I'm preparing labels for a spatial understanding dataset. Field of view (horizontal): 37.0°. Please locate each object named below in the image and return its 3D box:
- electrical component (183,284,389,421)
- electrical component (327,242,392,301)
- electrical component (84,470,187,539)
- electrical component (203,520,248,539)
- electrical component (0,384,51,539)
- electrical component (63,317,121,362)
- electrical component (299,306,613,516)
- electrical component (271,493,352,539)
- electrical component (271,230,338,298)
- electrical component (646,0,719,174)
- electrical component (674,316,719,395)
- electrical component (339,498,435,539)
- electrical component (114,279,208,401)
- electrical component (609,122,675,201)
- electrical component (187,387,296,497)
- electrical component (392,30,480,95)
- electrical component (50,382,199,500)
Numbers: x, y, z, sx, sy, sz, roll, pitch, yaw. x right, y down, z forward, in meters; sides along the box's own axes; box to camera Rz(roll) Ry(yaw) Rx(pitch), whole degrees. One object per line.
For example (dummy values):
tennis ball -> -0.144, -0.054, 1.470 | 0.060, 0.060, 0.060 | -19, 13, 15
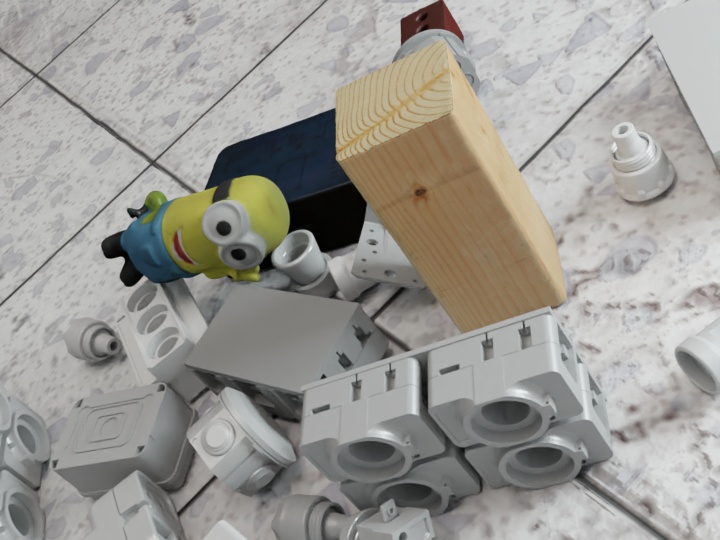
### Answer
electrical component -> -0.060, 0.072, 0.901 | 0.150, 0.061, 0.089 | 7, 56, 43
electrical component -> 0.000, 0.000, 0.946 | 0.046, 0.040, 0.040 | -29, 38, 3
electrical component -> -0.178, 0.215, 0.855 | 0.059, 0.053, 0.095 | -38, 38, 0
electrical component -> -0.083, 0.241, 0.709 | 0.108, 0.108, 0.056 | -49, 36, -14
electrical component -> -0.342, 0.184, 0.976 | 0.060, 0.105, 0.186 | -29, 39, 11
electrical component -> -0.265, 0.072, 1.080 | 0.062, 0.043, 0.043 | 8, 57, 42
electrical component -> 0.064, 0.106, 0.731 | 0.186, 0.105, 0.060 | -20, 41, 22
electrical component -> -0.029, 0.184, 0.777 | 0.062, 0.043, 0.043 | -5, 48, 33
electrical component -> -0.048, -0.002, 0.972 | 0.045, 0.055, 0.045 | -22, 41, 20
electrical component -> 0.305, -0.147, 0.834 | 0.105, 0.060, 0.186 | -24, 40, 17
electrical component -> 0.237, 0.052, 0.704 | 0.046, 0.040, 0.040 | -38, 37, -10
electrical component -> 0.019, 0.187, 0.727 | 0.055, 0.066, 0.048 | -4, 14, 46
electrical component -> -0.176, 0.063, 1.002 | 0.079, 0.063, 0.121 | -38, 38, -1
electrical component -> 0.216, -0.088, 0.844 | 0.048, 0.062, 0.048 | -22, 40, 20
electrical component -> -0.093, 0.136, 0.849 | 0.051, 0.080, 0.080 | -44, 38, 1
electrical component -> 0.074, -0.188, 1.047 | 0.080, 0.080, 0.051 | -33, 43, 7
electrical component -> -0.202, 0.151, 0.937 | 0.113, 0.057, 0.078 | -13, 44, 28
